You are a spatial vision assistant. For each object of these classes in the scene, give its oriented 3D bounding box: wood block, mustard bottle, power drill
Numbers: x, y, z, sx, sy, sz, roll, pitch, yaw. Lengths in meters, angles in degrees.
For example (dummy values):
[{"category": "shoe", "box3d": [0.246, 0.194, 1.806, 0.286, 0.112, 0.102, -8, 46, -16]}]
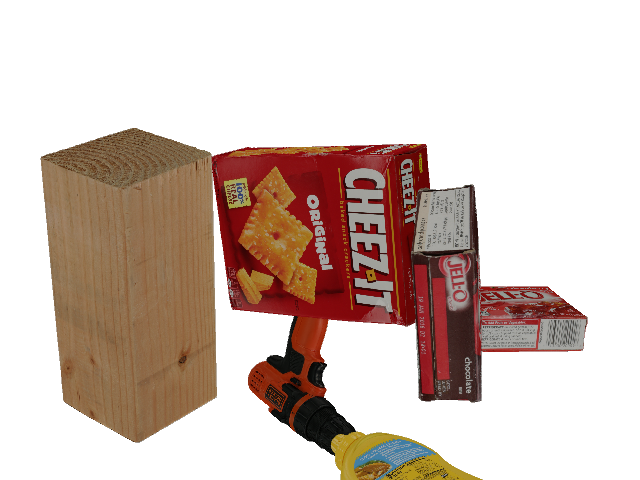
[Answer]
[{"category": "wood block", "box3d": [-0.139, 0.032, 0.801, 0.090, 0.206, 0.090, 20, 31, 35]}, {"category": "mustard bottle", "box3d": [0.074, 0.219, 0.953, 0.096, 0.058, 0.192, -20, 28, -33]}, {"category": "power drill", "box3d": [0.002, 0.135, 1.237, 0.057, 0.188, 0.185, 15, 11, -45]}]

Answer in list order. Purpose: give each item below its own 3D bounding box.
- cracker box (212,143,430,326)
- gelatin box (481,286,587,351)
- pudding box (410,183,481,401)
[{"category": "cracker box", "box3d": [0.001, -0.008, 1.040, 0.214, 0.164, 0.071, 3, 15, 35]}, {"category": "gelatin box", "box3d": [0.145, 0.058, 0.806, 0.089, 0.030, 0.073, 1, 15, -12]}, {"category": "pudding box", "box3d": [0.073, 0.027, 0.613, 0.039, 0.090, 0.113, -2, 21, 6]}]
